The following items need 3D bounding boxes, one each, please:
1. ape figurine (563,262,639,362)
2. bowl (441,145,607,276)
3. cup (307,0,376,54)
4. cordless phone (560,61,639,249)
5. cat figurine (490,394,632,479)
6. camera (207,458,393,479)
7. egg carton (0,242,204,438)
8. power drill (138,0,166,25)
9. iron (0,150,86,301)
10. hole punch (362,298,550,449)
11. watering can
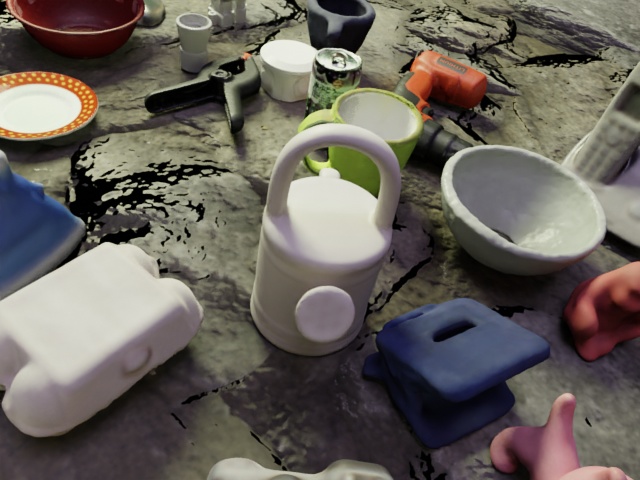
[{"bbox_3d":[0.268,0.057,0.516,0.078,0.092,0.076,12,45,-1],"label":"ape figurine"},{"bbox_3d":[0.195,-0.020,0.586,0.167,0.075,0.167,7,45,-7],"label":"bowl"},{"bbox_3d":[0.021,-0.269,0.773,0.091,0.095,0.118,12,45,-1],"label":"cup"},{"bbox_3d":[0.355,-0.093,0.617,0.094,0.185,0.147,-31,59,-35],"label":"cordless phone"},{"bbox_3d":[0.170,0.164,0.371,0.067,0.118,0.127,6,45,-7],"label":"cat figurine"},{"bbox_3d":[-0.003,0.198,0.309,0.143,0.101,0.137,9,45,-4],"label":"camera"},{"bbox_3d":[-0.166,0.069,0.419,0.107,0.069,0.151,35,49,20],"label":"egg carton"},{"bbox_3d":[-0.256,-0.401,0.756,0.230,0.208,0.075,5,45,-8],"label":"power drill"},{"bbox_3d":[-0.301,-0.007,0.410,0.259,0.141,0.118,-29,59,-34],"label":"iron"},{"bbox_3d":[0.102,0.090,0.446,0.109,0.091,0.101,-17,52,-27],"label":"hole punch"},{"bbox_3d":[0.006,0.002,0.436,0.101,0.194,0.172,-8,49,-20],"label":"watering can"}]
